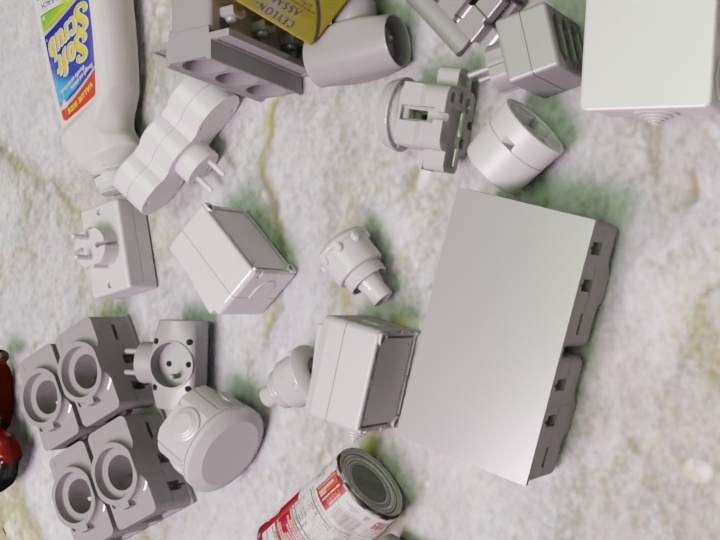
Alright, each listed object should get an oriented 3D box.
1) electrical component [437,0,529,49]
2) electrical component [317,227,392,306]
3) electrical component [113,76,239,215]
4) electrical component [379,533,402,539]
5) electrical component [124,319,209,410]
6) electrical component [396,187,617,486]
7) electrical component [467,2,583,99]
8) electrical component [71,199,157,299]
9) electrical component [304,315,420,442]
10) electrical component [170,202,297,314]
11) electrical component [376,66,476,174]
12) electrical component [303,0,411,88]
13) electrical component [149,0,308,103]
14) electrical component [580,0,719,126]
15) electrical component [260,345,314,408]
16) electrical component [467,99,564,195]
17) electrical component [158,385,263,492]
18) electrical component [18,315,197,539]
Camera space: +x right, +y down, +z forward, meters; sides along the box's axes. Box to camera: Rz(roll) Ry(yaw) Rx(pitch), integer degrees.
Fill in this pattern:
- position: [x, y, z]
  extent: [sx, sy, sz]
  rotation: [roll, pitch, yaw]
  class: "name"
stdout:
- position: [0.097, -0.204, 0.800]
  extent: [0.055, 0.048, 0.066]
  rotation: [-50, 65, 28]
  class: "electrical component"
- position: [0.000, 0.000, 0.851]
  extent: [0.048, 0.048, 0.062]
  rotation: [-45, 74, 22]
  class: "electrical component"
- position: [-0.150, -0.100, 0.942]
  extent: [0.074, 0.052, 0.138]
  rotation: [43, 110, 9]
  class: "electrical component"
- position: [0.032, 0.229, 0.824]
  extent: [0.046, 0.040, 0.040]
  rotation: [33, 104, 34]
  class: "electrical component"
- position: [-0.173, 0.082, 0.947]
  extent: [0.079, 0.044, 0.077]
  rotation: [1, 88, 18]
  class: "electrical component"
- position: [0.107, 0.045, 0.773]
  extent: [0.105, 0.060, 0.186]
  rotation: [17, 97, 31]
  class: "electrical component"
- position: [0.115, -0.150, 0.774]
  extent: [0.077, 0.066, 0.047]
  rotation: [-16, 79, 30]
  class: "electrical component"
- position: [-0.232, -0.019, 0.974]
  extent: [0.047, 0.076, 0.083]
  rotation: [-16, 80, 30]
  class: "electrical component"
- position: [-0.003, 0.085, 0.838]
  extent: [0.061, 0.062, 0.096]
  rotation: [15, 96, 31]
  class: "electrical component"
- position: [-0.114, -0.011, 0.910]
  extent: [0.061, 0.062, 0.096]
  rotation: [-49, 65, 20]
  class: "electrical component"
- position: [0.049, -0.116, 0.818]
  extent: [0.057, 0.058, 0.078]
  rotation: [12, 94, 29]
  class: "electrical component"
- position: [-0.004, -0.193, 0.862]
  extent: [0.077, 0.043, 0.079]
  rotation: [-8, 83, 31]
  class: "electrical component"
- position: [-0.100, -0.183, 0.874]
  extent: [0.079, 0.121, 0.063]
  rotation: [-4, 83, 31]
  class: "electrical component"
- position: [0.202, -0.149, 0.731]
  extent: [0.100, 0.048, 0.099]
  rotation: [3, 89, 32]
  class: "electrical component"
- position: [-0.056, 0.093, 0.881]
  extent: [0.062, 0.048, 0.048]
  rotation: [-32, 72, 34]
  class: "electrical component"
- position: [0.112, -0.088, 0.781]
  extent: [0.047, 0.055, 0.055]
  rotation: [-47, 66, 25]
  class: "electrical component"
- position: [-0.125, 0.140, 0.900]
  extent: [0.051, 0.080, 0.080]
  rotation: [31, 104, 34]
  class: "electrical component"
- position: [-0.236, 0.147, 0.979]
  extent: [0.105, 0.060, 0.186]
  rotation: [-32, 72, 26]
  class: "electrical component"
